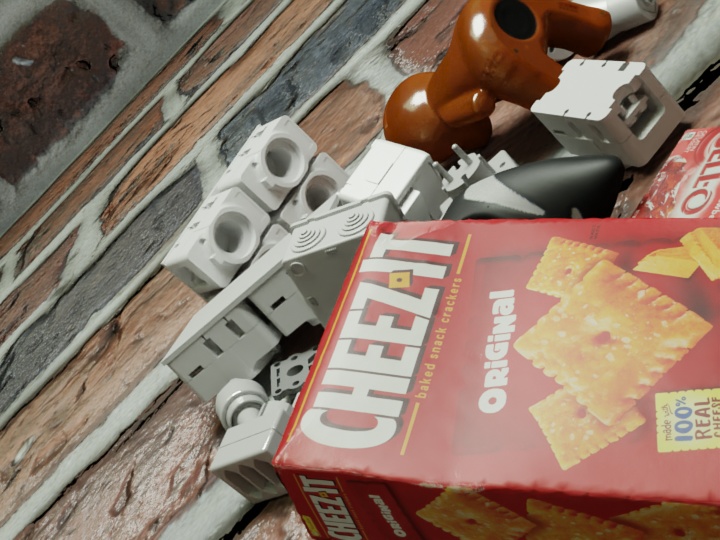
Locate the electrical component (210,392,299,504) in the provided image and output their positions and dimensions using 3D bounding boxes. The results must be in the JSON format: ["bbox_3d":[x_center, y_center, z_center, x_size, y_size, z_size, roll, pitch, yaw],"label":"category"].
[{"bbox_3d":[-0.062,0.123,0.792,0.066,0.047,0.076,-26,30,41],"label":"electrical component"}]

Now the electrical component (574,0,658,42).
[{"bbox_3d":[0.206,-0.208,0.869,0.065,0.044,0.044,-15,38,45],"label":"electrical component"}]

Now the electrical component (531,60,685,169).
[{"bbox_3d":[0.171,-0.106,0.738,0.050,0.056,0.089,-51,25,-5],"label":"electrical component"}]

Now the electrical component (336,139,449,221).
[{"bbox_3d":[0.037,-0.047,0.855,0.061,0.096,0.061,21,67,37],"label":"electrical component"}]

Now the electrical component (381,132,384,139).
[{"bbox_3d":[0.061,-0.128,0.991,0.079,0.043,0.077,-17,37,51],"label":"electrical component"}]

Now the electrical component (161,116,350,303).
[{"bbox_3d":[-0.093,-0.048,1.053,0.060,0.105,0.186,-14,40,53],"label":"electrical component"}]

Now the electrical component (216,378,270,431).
[{"bbox_3d":[-0.091,0.115,0.862,0.043,0.043,0.062,-47,24,0],"label":"electrical component"}]

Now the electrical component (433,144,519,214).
[{"bbox_3d":[0.086,-0.060,0.789,0.066,0.077,0.047,-42,23,12],"label":"electrical component"}]

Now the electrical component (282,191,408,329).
[{"bbox_3d":[0.000,0.000,0.804,0.100,0.099,0.048,-18,31,24],"label":"electrical component"}]

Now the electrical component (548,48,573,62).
[{"bbox_3d":[0.162,-0.206,0.937,0.045,0.045,0.055,-47,23,0],"label":"electrical component"}]

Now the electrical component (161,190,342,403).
[{"bbox_3d":[-0.072,0.025,0.924,0.186,0.060,0.105,-39,11,18],"label":"electrical component"}]
